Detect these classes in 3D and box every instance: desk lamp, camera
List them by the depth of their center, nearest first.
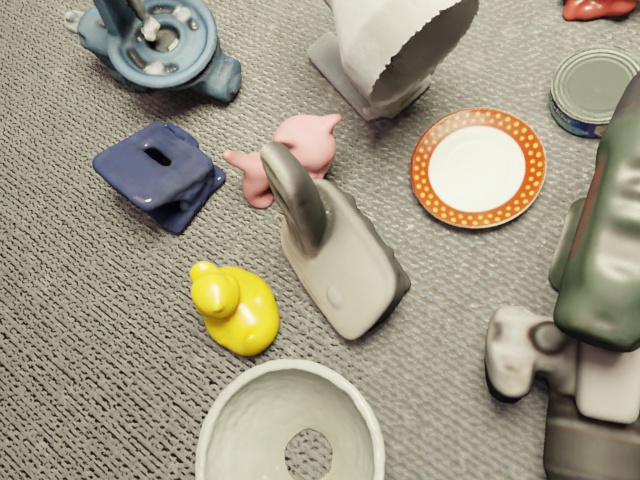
[{"bbox_3d":[0.198,0.128,0.446,0.142,0.101,0.137,6,74,18],"label":"camera"},{"bbox_3d":[0.047,-0.200,0.538,0.118,0.214,0.203,-40,66,1],"label":"desk lamp"}]

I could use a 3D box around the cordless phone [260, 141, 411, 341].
[{"bbox_3d":[0.005,0.002,0.499,0.094,0.185,0.147,-39,66,1],"label":"cordless phone"}]

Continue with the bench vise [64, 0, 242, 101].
[{"bbox_3d":[-0.212,-0.227,0.620,0.207,0.220,0.121,0,72,17],"label":"bench vise"}]

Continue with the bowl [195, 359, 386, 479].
[{"bbox_3d":[-0.019,0.192,0.503,0.167,0.075,0.167,-5,71,15],"label":"bowl"}]

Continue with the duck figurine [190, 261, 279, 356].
[{"bbox_3d":[-0.091,0.063,0.561,0.077,0.086,0.104,-39,66,1],"label":"duck figurine"}]

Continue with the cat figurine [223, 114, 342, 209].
[{"bbox_3d":[-0.034,-0.084,0.576,0.127,0.118,0.067,-5,71,15],"label":"cat figurine"}]

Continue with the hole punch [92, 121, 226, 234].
[{"bbox_3d":[-0.177,-0.080,0.631,0.108,0.091,0.101,36,85,24],"label":"hole punch"}]

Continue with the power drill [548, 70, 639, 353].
[{"bbox_3d":[0.229,-0.025,0.429,0.075,0.209,0.230,17,78,21],"label":"power drill"}]

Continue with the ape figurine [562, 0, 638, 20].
[{"bbox_3d":[0.281,-0.263,0.557,0.076,0.092,0.077,-42,66,0],"label":"ape figurine"}]
